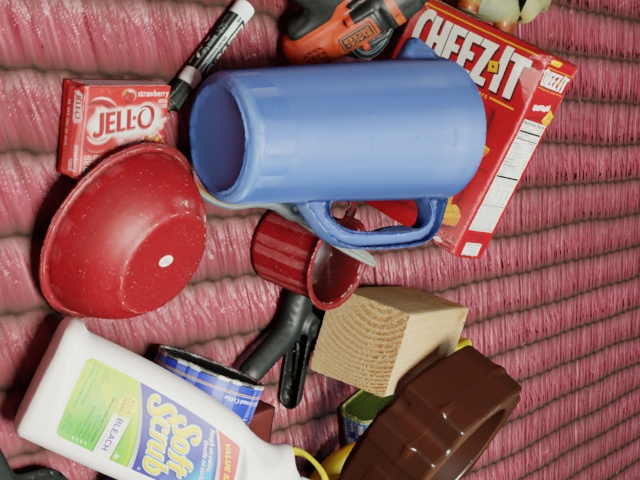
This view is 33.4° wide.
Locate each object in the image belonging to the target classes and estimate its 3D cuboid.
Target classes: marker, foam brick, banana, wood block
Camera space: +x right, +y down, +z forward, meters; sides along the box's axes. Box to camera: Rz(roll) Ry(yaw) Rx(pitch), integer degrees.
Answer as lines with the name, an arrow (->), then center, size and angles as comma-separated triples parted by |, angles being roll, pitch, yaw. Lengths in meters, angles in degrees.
marker -> -0.096, -0.154, 0.896 | 0.121, 0.020, 0.020 | -56, 143, -20
foam brick -> -0.083, 0.196, 1.051 | 0.051, 0.053, 0.078 | -13, 115, -51
banana -> 0.000, 0.323, 1.217 | 0.037, 0.069, 0.198 | -131, -130, -86
wood block -> 0.080, 0.105, 1.165 | 0.205, 0.090, 0.091 | 3, 105, -66

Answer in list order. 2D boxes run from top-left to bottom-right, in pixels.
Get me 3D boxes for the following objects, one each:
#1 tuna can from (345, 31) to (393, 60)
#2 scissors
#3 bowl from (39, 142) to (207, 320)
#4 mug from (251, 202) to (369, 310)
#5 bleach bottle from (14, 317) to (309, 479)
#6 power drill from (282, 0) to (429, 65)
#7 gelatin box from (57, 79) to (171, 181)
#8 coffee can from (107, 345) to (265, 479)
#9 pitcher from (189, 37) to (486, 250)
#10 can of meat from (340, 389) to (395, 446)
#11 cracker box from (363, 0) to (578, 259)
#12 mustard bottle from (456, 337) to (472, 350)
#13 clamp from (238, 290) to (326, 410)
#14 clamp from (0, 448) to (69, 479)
tuna can -> 0.038, -0.219, 1.033 | 0.085, 0.034, 0.086 | -28, 127, -45
scissors -> -0.027, -0.048, 0.960 | 0.201, 0.016, 0.096 | 18, 73, -24
bowl -> -0.141, 0.006, 0.847 | 0.161, 0.055, 0.162 | -39, 148, -31
mug -> -0.007, 0.001, 1.035 | 0.093, 0.082, 0.117 | 38, 75, -54
bleach bottle -> -0.111, 0.158, 0.862 | 0.250, 0.068, 0.102 | 26, 86, -16
power drill -> 0.018, -0.241, 0.907 | 0.184, 0.057, 0.187 | -31, 138, 12
gelatin box -> -0.160, -0.087, 0.830 | 0.089, 0.030, 0.073 | -10, 114, -52
coffee can -> -0.121, 0.176, 0.946 | 0.102, 0.103, 0.140 | 25, 85, -55
pitcher -> 0.016, -0.081, 0.916 | 0.242, 0.149, 0.145 | -7, 139, -36
can of meat -> 0.069, 0.219, 1.267 | 0.101, 0.058, 0.084 | -33, 128, -41
cracker box -> 0.129, -0.112, 1.060 | 0.072, 0.164, 0.214 | 3, 116, -55
mustard bottle -> 0.138, 0.216, 1.356 | 0.096, 0.058, 0.192 | -5, 110, -56
clamp -> -0.019, 0.094, 1.104 | 0.171, 0.039, 0.120 | -58, 155, -17
clamp -> -0.258, 0.228, 0.841 | 0.164, 0.036, 0.209 | -61, 144, -13
